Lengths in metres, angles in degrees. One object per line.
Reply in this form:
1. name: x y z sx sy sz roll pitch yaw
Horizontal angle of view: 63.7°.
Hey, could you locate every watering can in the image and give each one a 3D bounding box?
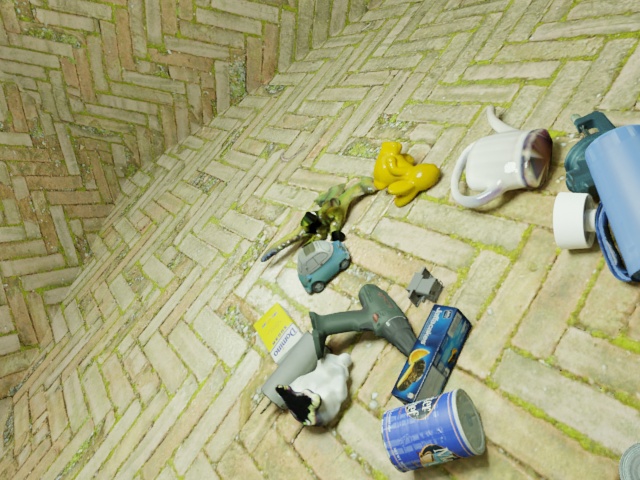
1. watering can: 0.430 -0.214 1.200 0.224 0.102 0.354 -1 51 45

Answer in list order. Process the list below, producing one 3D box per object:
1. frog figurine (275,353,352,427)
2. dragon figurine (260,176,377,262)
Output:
1. frog figurine: 0.005 0.312 1.094 0.136 0.123 0.161 -24 1 42
2. dragon figurine: 0.005 -0.078 1.540 0.407 0.121 0.248 -25 20 24
